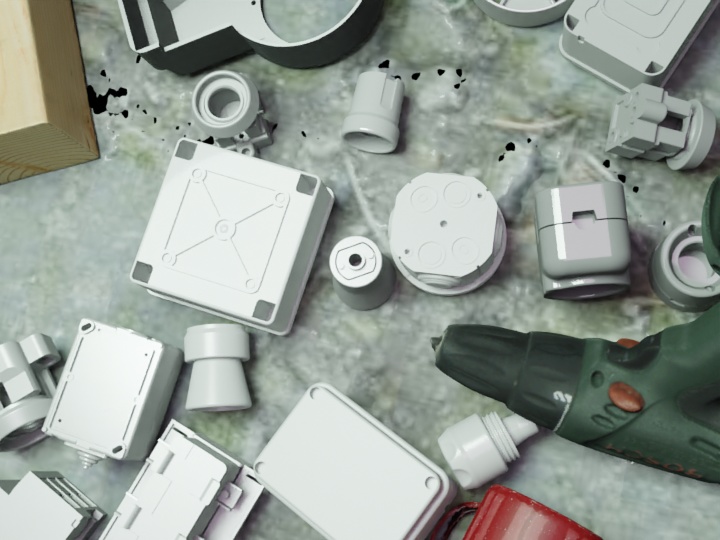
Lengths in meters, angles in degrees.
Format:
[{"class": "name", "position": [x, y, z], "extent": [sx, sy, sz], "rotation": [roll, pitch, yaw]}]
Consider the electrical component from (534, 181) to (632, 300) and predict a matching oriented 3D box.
[{"class": "electrical component", "position": [0.141, -0.015, 0.686], "extent": [0.054, 0.095, 0.059], "rotation": [-6, 79, 7]}]

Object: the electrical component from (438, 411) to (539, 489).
[{"class": "electrical component", "position": [0.085, 0.112, 0.698], "extent": [0.062, 0.043, 0.043], "rotation": [-29, 77, 1]}]

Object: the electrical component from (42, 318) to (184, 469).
[{"class": "electrical component", "position": [-0.166, 0.088, 0.730], "extent": [0.062, 0.061, 0.096], "rotation": [17, 82, 11]}]

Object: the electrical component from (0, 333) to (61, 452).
[{"class": "electrical component", "position": [-0.239, 0.089, 0.744], "extent": [0.078, 0.058, 0.057], "rotation": [-31, 74, 1]}]

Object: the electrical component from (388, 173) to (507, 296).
[{"class": "electrical component", "position": [0.058, -0.025, 0.724], "extent": [0.080, 0.051, 0.080], "rotation": [-2, 79, 8]}]

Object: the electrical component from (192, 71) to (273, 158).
[{"class": "electrical component", "position": [-0.091, -0.112, 0.759], "extent": [0.048, 0.055, 0.066], "rotation": [-18, 77, 5]}]

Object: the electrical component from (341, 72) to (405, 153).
[{"class": "electrical component", "position": [0.011, -0.110, 0.753], "extent": [0.040, 0.040, 0.046], "rotation": [10, 75, 10]}]

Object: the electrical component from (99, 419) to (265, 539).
[{"class": "electrical component", "position": [-0.127, 0.170, 0.708], "extent": [0.079, 0.063, 0.121], "rotation": [30, 85, 12]}]

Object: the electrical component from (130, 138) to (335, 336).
[{"class": "electrical component", "position": [-0.087, -0.023, 0.742], "extent": [0.109, 0.056, 0.108], "rotation": [17, 82, 11]}]

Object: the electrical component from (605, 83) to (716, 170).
[{"class": "electrical component", "position": [0.200, -0.094, 0.712], "extent": [0.055, 0.066, 0.048], "rotation": [13, 81, -9]}]

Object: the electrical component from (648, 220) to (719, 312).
[{"class": "electrical component", "position": [0.218, -0.003, 0.698], "extent": [0.055, 0.047, 0.055], "rotation": [-2, 79, 8]}]

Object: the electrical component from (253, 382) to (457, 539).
[{"class": "electrical component", "position": [-0.003, 0.134, 0.693], "extent": [0.113, 0.057, 0.078], "rotation": [35, 86, 20]}]

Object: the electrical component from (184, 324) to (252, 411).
[{"class": "electrical component", "position": [-0.097, 0.067, 0.733], "extent": [0.045, 0.045, 0.055], "rotation": [-5, 79, 8]}]

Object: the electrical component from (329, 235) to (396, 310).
[{"class": "electrical component", "position": [0.000, 0.000, 0.721], "extent": [0.044, 0.065, 0.044], "rotation": [-1, 79, 5]}]

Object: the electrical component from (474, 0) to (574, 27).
[{"class": "electrical component", "position": [0.116, -0.222, 0.745], "extent": [0.099, 0.064, 0.099], "rotation": [-1, 79, 8]}]

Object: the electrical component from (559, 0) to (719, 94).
[{"class": "electrical component", "position": [0.195, -0.181, 0.729], "extent": [0.078, 0.057, 0.113], "rotation": [33, 86, 13]}]
